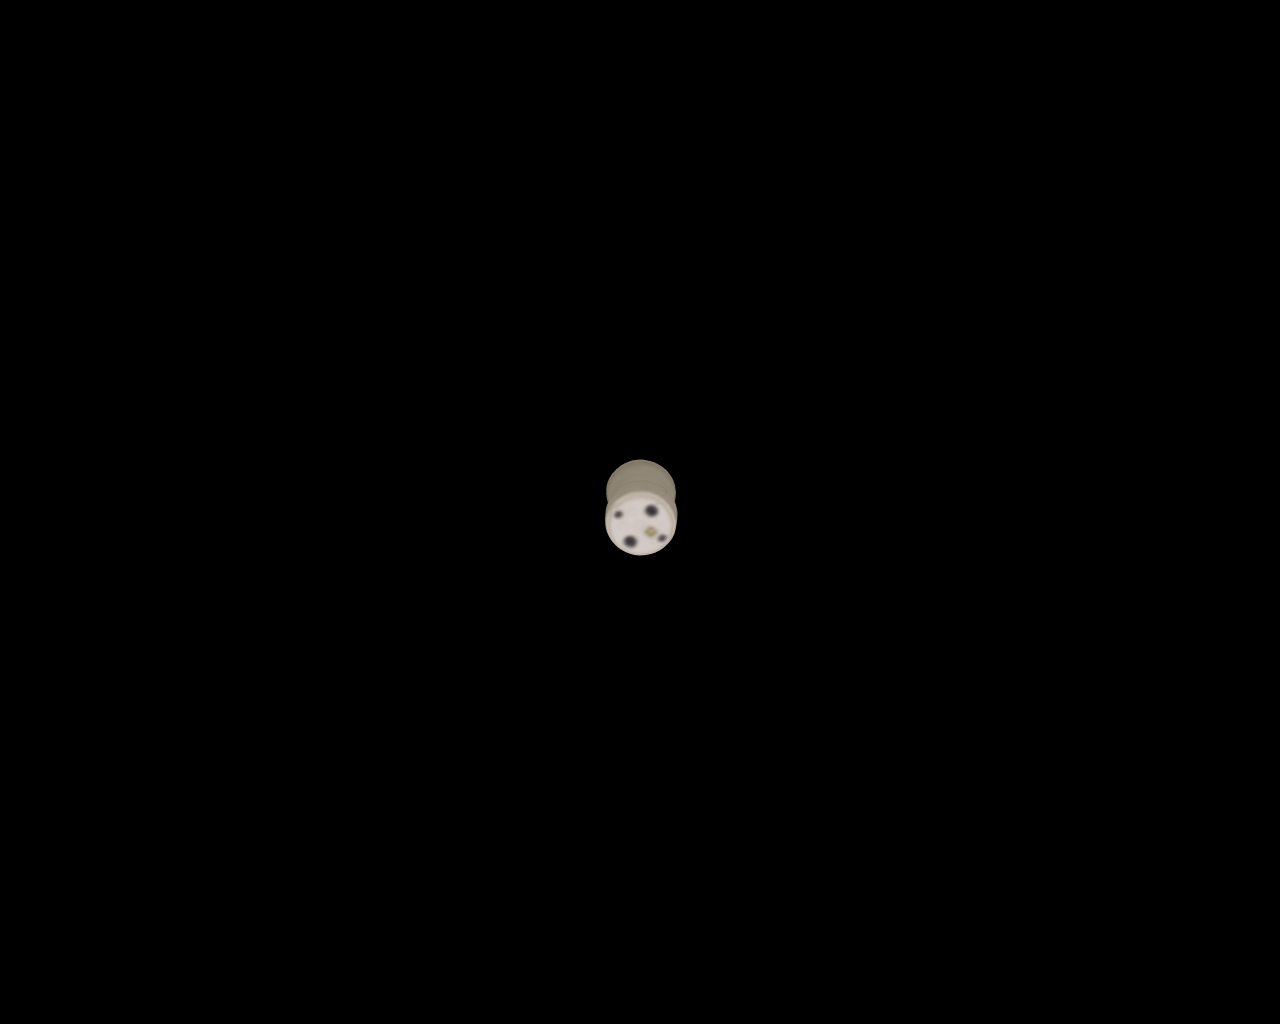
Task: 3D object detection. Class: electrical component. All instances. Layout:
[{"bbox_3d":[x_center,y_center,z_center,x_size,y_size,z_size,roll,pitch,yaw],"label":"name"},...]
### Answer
[{"bbox_3d":[0.001,-0.003,0.650,0.045,0.044,0.055,0,23,0],"label":"electrical component"}]
